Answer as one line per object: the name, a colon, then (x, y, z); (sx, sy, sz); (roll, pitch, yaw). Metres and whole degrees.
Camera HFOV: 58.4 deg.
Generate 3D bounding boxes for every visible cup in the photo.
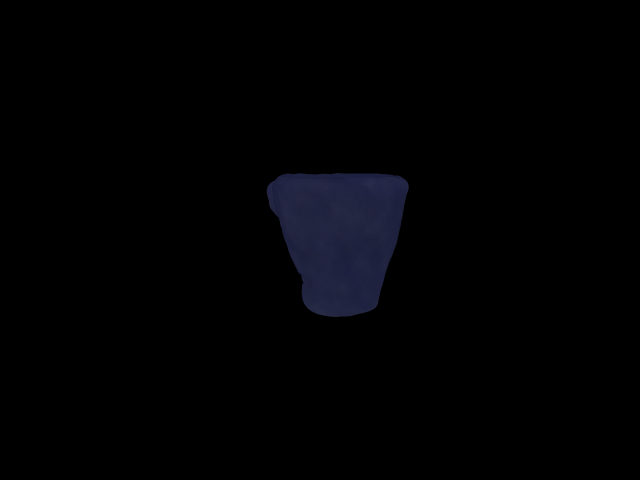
cup: (0.004, 0.001, 0.400); (0.117, 0.095, 0.092); (8, 12, 43)
